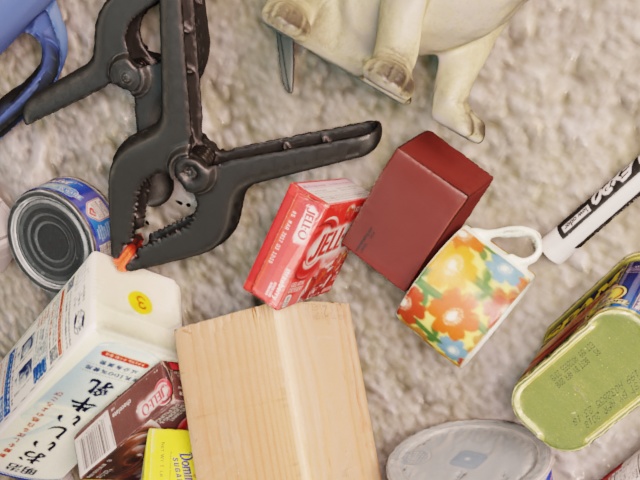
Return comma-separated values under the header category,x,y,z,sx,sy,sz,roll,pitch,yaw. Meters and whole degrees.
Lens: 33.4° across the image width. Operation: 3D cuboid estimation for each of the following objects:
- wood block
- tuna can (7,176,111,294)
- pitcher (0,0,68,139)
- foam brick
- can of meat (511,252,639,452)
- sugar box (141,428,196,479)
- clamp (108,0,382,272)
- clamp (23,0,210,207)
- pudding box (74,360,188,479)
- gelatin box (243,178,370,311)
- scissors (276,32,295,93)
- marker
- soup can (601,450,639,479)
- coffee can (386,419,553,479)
category,x,y,z,sx,sy,sz,roll,pitch,yaw
wood block,-0.021,0.150,0.694,0.091,0.090,0.206,-17,77,31
tuna can,-0.193,-0.003,0.804,0.086,0.033,0.086,10,113,25
pitcher,-0.248,-0.168,0.726,0.243,0.149,0.145,-30,77,30
foam brick,0.059,-0.019,0.652,0.053,0.051,0.078,38,122,12
can of meat,0.163,0.065,0.608,0.057,0.083,0.102,44,123,6
sugar box,-0.109,0.215,0.762,0.048,0.093,0.176,4,144,-7
clamp,-0.069,-0.049,0.701,0.164,0.036,0.210,33,120,-2
clamp,-0.134,-0.115,0.722,0.120,0.039,0.172,23,117,-1
pudding box,-0.109,0.133,0.770,0.114,0.089,0.039,-39,55,29
gelatin box,-0.004,0.001,0.662,0.030,0.089,0.073,31,106,17
scissors,-0.043,-0.199,0.659,0.096,0.016,0.202,21,118,22
marker,0.173,-0.029,0.605,0.020,0.020,0.121,47,123,5
soup can,0.202,0.158,0.632,0.068,0.068,0.102,44,123,7
coffee can,0.102,0.200,0.681,0.103,0.102,0.140,0,109,28
